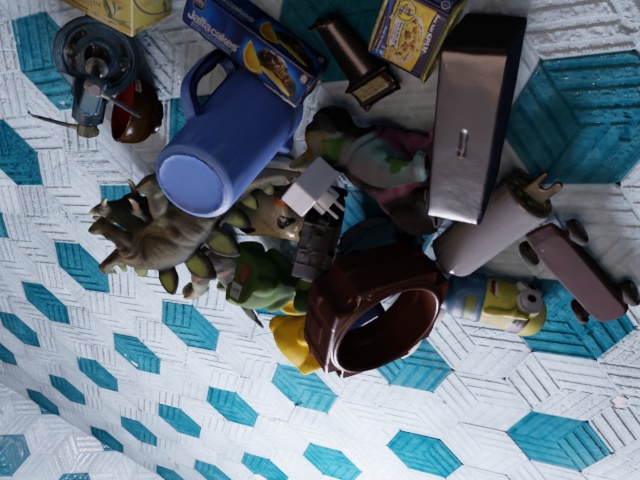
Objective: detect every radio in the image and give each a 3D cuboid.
[{"bbox_3d":[0.186,-0.144,0.646,0.073,0.131,0.229,15,135,19],"label":"radio"}]

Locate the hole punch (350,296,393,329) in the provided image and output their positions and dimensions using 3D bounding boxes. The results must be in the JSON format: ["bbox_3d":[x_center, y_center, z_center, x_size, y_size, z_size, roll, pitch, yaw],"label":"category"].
[{"bbox_3d":[0.067,0.094,0.970,0.116,0.092,0.142,42,141,-4],"label":"hole punch"}]

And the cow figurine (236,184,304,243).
[{"bbox_3d":[-0.058,-0.031,0.930,0.195,0.085,0.127,7,126,23],"label":"cow figurine"}]

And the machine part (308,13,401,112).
[{"bbox_3d":[0.043,-0.239,0.715,0.138,0.039,0.084,46,144,-17],"label":"machine part"}]

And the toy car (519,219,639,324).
[{"bbox_3d":[0.369,0.044,0.767,0.202,0.053,0.089,42,132,-16],"label":"toy car"}]

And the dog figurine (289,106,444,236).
[{"bbox_3d":[0.069,-0.101,0.779,0.219,0.108,0.191,9,136,30],"label":"dog figurine"}]

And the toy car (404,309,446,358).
[{"bbox_3d":[0.168,0.146,0.978,0.073,0.056,0.201,29,138,5],"label":"toy car"}]

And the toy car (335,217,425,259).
[{"bbox_3d":[0.083,0.016,0.867,0.103,0.162,0.109,52,179,38],"label":"toy car"}]

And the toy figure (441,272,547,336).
[{"bbox_3d":[0.267,0.098,0.859,0.180,0.082,0.089,8,151,15],"label":"toy figure"}]

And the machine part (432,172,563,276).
[{"bbox_3d":[0.241,-0.018,0.769,0.079,0.079,0.243,37,138,-4],"label":"machine part"}]

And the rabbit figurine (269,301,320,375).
[{"bbox_3d":[-0.009,0.157,1.075,0.173,0.122,0.162,-36,96,31],"label":"rabbit figurine"}]

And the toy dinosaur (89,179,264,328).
[{"bbox_3d":[-0.240,0.016,1.066,0.405,0.131,0.192,32,138,-8],"label":"toy dinosaur"}]

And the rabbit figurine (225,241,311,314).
[{"bbox_3d":[-0.058,0.071,0.957,0.170,0.121,0.159,11,175,-35],"label":"rabbit figurine"}]

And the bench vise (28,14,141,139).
[{"bbox_3d":[-0.347,-0.240,0.816,0.129,0.241,0.223,20,112,-31],"label":"bench vise"}]

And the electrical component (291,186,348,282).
[{"bbox_3d":[-0.002,-0.002,0.816,0.058,0.115,0.134,15,128,1],"label":"electrical component"}]

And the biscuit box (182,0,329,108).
[{"bbox_3d":[-0.090,-0.274,0.741,0.203,0.063,0.059,36,136,-3],"label":"biscuit box"}]

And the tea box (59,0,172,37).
[{"bbox_3d":[-0.307,-0.367,0.760,0.170,0.098,0.068,26,138,5],"label":"tea box"}]

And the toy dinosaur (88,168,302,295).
[{"bbox_3d":[-0.225,-0.028,0.899,0.471,0.105,0.198,-30,109,30],"label":"toy dinosaur"}]

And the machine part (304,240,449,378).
[{"bbox_3d":[0.084,0.109,0.812,0.087,0.201,0.200,53,147,40],"label":"machine part"}]
